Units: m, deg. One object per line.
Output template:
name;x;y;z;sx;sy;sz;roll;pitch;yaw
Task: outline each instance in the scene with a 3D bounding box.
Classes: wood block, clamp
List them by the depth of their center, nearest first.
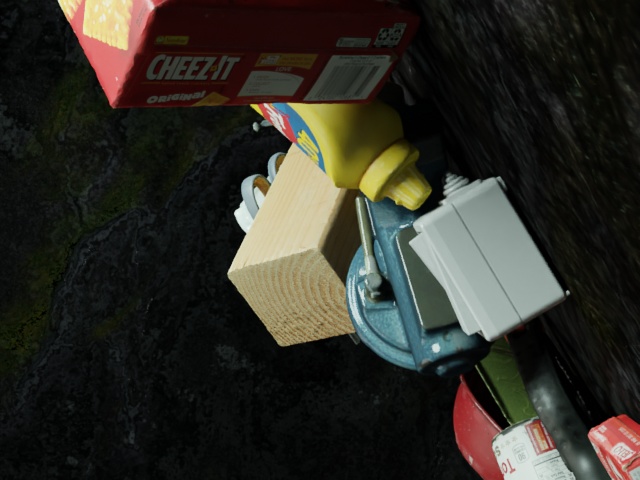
clamp;0.182;0.145;0.722;0.210;0.036;0.164;62;-164;14
wood block;0.011;-0.019;0.909;0.090;0.091;0.206;56;-144;-28

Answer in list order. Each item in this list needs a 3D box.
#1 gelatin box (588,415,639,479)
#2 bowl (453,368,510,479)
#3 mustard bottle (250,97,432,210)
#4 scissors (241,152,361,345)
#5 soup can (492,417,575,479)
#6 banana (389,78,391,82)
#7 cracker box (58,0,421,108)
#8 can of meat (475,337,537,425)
gelatin box;0.195;0.151;0.616;0.089;0.030;0.073;59;-178;-5
bowl;0.172;0.181;0.933;0.162;0.055;0.162;34;-165;-11
mustard bottle;-0.008;-0.087;0.646;0.192;0.058;0.096;42;174;12
scissors;-0.006;0.001;0.978;0.201;0.016;0.096;50;-140;-36
soup can;0.178;0.188;0.800;0.068;0.068;0.102;56;-167;-62
banana;0.034;-0.124;0.842;0.197;0.037;0.070;58;-179;-39
cracker box;-0.067;-0.168;0.565;0.163;0.072;0.214;-7;-124;-38
can of meat;0.156;0.095;0.877;0.102;0.057;0.084;59;-176;-5
